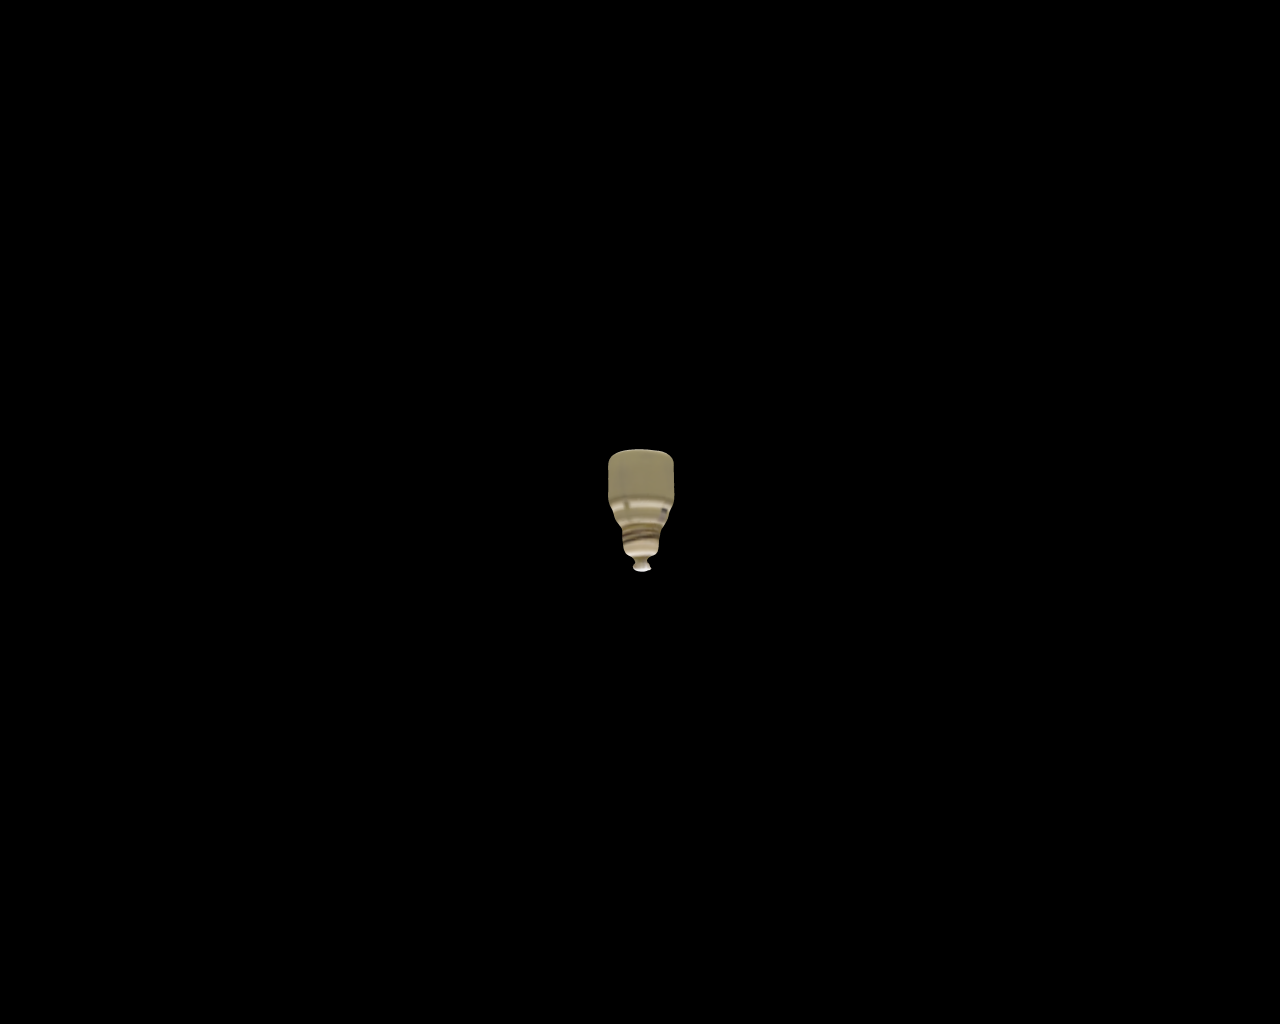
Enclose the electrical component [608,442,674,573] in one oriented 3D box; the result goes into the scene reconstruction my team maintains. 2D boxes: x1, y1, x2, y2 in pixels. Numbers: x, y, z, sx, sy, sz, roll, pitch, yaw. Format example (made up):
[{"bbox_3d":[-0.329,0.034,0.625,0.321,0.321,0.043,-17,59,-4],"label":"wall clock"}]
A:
[{"bbox_3d":[0.001,-0.003,0.650,0.040,0.078,0.040,0,-11,0],"label":"electrical component"}]
